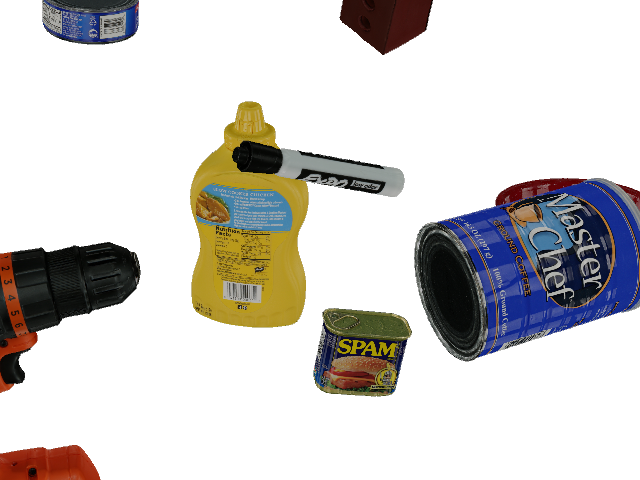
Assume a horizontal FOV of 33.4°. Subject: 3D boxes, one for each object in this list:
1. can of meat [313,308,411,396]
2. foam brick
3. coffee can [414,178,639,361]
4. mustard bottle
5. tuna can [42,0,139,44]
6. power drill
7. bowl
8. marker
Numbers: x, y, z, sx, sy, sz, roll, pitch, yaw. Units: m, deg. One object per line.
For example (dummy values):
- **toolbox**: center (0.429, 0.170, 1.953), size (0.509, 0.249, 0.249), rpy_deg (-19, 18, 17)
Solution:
- **can of meat**: center (0.046, 0.131, 1.234), size (0.102, 0.084, 0.057), rpy_deg (6, 24, -12)
- **foam brick**: center (0.054, -0.194, 0.822), size (0.051, 0.053, 0.078), rpy_deg (-36, -24, -28)
- **coffee can**: center (0.154, 0.020, 0.777), size (0.140, 0.103, 0.103), rpy_deg (-15, 5, -18)
- **mustard bottle**: center (-0.059, -0.022, 0.879), size (0.096, 0.192, 0.058), rpy_deg (7, 30, 9)
- **tuna can**: center (-0.204, -0.206, 0.951), size (0.086, 0.034, 0.086), rpy_deg (5, 33, -4)
- **power drill**: center (-0.196, 0.095, 0.689), size (0.184, 0.188, 0.057), rpy_deg (-11, 26, -9)
- **bowl**: center (0.261, -0.014, 1.100), size (0.162, 0.055, 0.162), rpy_deg (-2, 22, 0)
- **marker**: center (0.000, -0.044, 0.654), size (0.120, 0.020, 0.020), rpy_deg (8, -4, -35)
